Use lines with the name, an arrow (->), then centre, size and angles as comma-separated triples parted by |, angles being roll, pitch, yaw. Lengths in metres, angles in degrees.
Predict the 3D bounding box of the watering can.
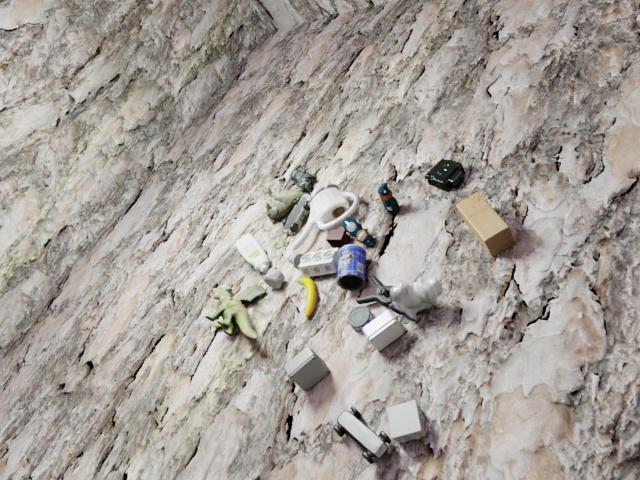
watering can -> 0.007, -0.110, 2.176 | 0.347, 0.102, 0.229 | -33, 38, 5

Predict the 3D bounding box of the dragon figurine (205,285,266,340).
dragon figurine -> -0.314, 0.265, 2.059 | 0.411, 0.120, 0.247 | 10, 50, 42

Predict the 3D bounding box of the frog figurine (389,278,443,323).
frog figurine -> 0.305, 0.168, 1.639 | 0.137, 0.158, 0.124 | 38, 14, -6
